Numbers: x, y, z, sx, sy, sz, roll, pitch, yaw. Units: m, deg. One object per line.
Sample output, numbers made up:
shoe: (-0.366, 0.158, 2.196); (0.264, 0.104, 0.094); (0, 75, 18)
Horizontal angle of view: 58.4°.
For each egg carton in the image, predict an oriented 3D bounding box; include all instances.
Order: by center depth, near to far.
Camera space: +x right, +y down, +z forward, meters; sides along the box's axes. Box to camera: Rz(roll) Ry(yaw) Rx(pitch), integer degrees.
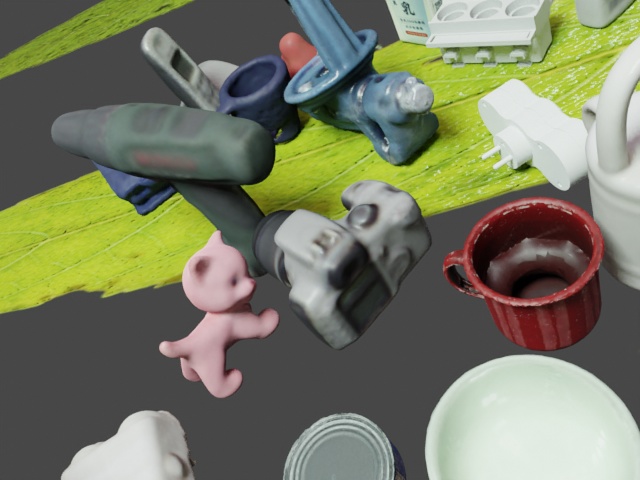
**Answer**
egg carton: (-0.143, 0.213, 0.452); (0.107, 0.070, 0.150); (-35, 44, 0)

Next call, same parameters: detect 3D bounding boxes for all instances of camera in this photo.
camera: (0.005, 0.002, 0.525); (0.136, 0.101, 0.143); (28, 70, 43)

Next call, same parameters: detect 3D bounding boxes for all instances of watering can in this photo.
watering can: (0.233, -0.053, 0.370); (0.101, 0.195, 0.172); (-46, 45, -12)

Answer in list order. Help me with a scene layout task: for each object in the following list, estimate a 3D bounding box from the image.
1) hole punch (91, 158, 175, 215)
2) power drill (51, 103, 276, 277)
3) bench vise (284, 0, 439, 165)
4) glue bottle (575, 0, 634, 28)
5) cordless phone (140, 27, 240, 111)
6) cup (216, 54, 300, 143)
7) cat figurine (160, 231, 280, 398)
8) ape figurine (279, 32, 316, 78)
hole punch: (-0.237, -0.107, 0.769); (0.109, 0.091, 0.100); (-39, 44, -5)
power drill: (-0.128, -0.051, 0.571); (0.228, 0.209, 0.076); (0, 53, 31)
bench vise: (0.032, -0.194, 0.593); (0.206, 0.220, 0.121); (12, 60, 37)
glue bottle: (0.286, -0.307, 0.575); (0.078, 0.174, 0.037); (-42, 44, -8)
cordless phone: (-0.149, -0.211, 0.739); (0.094, 0.186, 0.147); (-15, 47, 19)
cup: (-0.073, -0.157, 0.713); (0.091, 0.095, 0.118); (26, 69, 42)
cat figurine: (-0.099, 0.060, 0.523); (0.067, 0.118, 0.128); (11, 59, 37)
ape figurine: (-0.021, -0.231, 0.749); (0.078, 0.092, 0.076); (-38, 44, -3)
